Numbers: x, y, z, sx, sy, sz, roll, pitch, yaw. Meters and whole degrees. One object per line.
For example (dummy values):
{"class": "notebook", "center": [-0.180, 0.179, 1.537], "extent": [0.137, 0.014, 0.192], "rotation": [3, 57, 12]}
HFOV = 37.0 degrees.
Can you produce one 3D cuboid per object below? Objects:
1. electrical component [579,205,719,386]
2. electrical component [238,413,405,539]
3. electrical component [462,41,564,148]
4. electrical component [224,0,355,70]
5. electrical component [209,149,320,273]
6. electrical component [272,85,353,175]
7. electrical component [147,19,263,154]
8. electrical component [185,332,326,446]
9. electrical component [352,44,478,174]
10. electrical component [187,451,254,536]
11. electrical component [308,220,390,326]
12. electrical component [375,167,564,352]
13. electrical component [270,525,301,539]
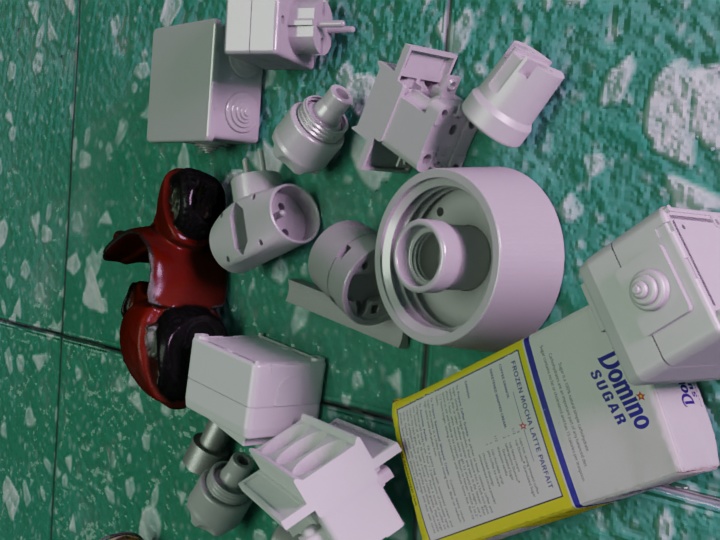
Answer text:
{"class": "electrical component", "center": [0.144, 0.014, 0.478], "extent": [0.061, 0.096, 0.061], "rotation": [-41, 59, 41]}
{"class": "electrical component", "center": [-0.022, 0.132, 0.657], "extent": [0.063, 0.079, 0.121], "rotation": [60, 164, -8]}
{"class": "electrical component", "center": [0.085, -0.097, 0.593], "extent": [0.046, 0.040, 0.040], "rotation": [-54, 51, 25]}
{"class": "electrical component", "center": [-0.042, -0.164, 0.727], "extent": [0.077, 0.066, 0.047], "rotation": [4, 92, 20]}
{"class": "electrical component", "center": [-0.071, -0.046, 0.765], "extent": [0.077, 0.043, 0.079], "rotation": [-23, 72, 46]}
{"class": "electrical component", "center": [-0.028, -0.096, 0.719], "extent": [0.062, 0.043, 0.043], "rotation": [-47, 55, 35]}
{"class": "electrical component", "center": [-0.117, -0.139, 0.817], "extent": [0.100, 0.048, 0.099], "rotation": [7, 94, 49]}
{"class": "electrical component", "center": [-0.079, 0.081, 0.755], "extent": [0.096, 0.062, 0.061], "rotation": [16, 101, 48]}
{"class": "electrical component", "center": [0.036, -0.090, 0.646], "extent": [0.064, 0.042, 0.081], "rotation": [42, 120, 39]}
{"class": "electrical component", "center": [-0.098, 0.161, 0.789], "extent": [0.043, 0.043, 0.062], "rotation": [52, 124, 36]}
{"class": "electrical component", "center": [0.000, 0.000, 0.676], "extent": [0.047, 0.055, 0.055], "rotation": [37, 116, 47]}
{"class": "electrical component", "center": [0.054, -0.007, 0.608], "extent": [0.108, 0.060, 0.108], "rotation": [-2, 87, 49]}
{"class": "electrical component", "center": [-0.024, 0.191, 0.705], "extent": [0.065, 0.044, 0.044], "rotation": [15, 100, 43]}
